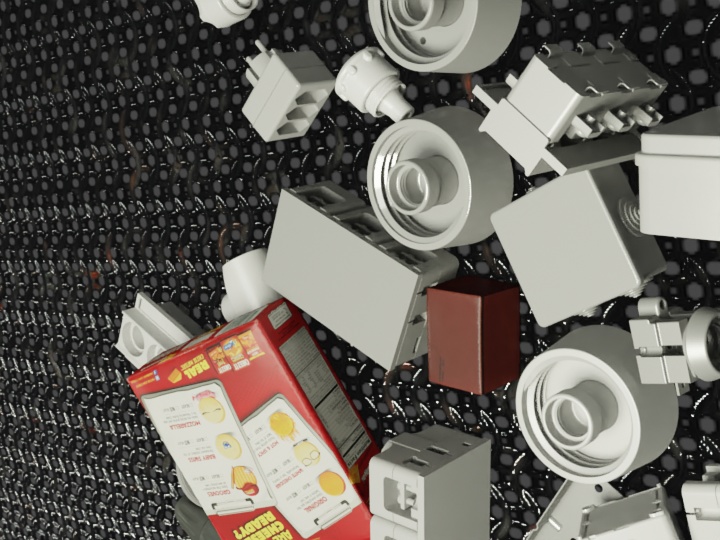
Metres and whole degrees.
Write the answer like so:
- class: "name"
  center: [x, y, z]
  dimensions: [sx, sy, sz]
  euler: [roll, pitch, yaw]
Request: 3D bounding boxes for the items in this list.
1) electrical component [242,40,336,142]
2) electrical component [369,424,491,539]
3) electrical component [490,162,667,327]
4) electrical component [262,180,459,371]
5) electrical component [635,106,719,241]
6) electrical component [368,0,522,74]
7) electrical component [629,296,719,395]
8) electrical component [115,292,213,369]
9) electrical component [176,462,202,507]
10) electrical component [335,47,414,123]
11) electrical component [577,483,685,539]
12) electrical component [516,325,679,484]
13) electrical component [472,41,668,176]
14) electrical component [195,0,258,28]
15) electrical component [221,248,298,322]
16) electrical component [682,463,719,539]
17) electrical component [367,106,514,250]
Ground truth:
- class: "electrical component"
  center: [-0.070, -0.159, 0.903]
  dimensions: [0.076, 0.047, 0.065]
  euler: [53, 131, 19]
- class: "electrical component"
  center: [0.054, 0.211, 0.869]
  dimensions: [0.062, 0.089, 0.150]
  euler: [12, 110, 40]
- class: "electrical component"
  center: [0.151, -0.019, 0.741]
  dimensions: [0.100, 0.048, 0.099]
  euler: [-29, 82, 43]
- class: "electrical component"
  center: [0.000, 0.000, 0.876]
  dimensions: [0.150, 0.062, 0.089]
  euler: [33, 122, 31]
- class: "electrical component"
  center: [0.218, -0.059, 0.624]
  dimensions: [0.078, 0.113, 0.057]
  euler: [8, 111, 41]
- class: "electrical component"
  center: [0.054, -0.193, 0.771]
  dimensions: [0.108, 0.060, 0.108]
  euler: [14, 111, 39]
- class: "electrical component"
  center: [0.215, 0.049, 0.706]
  dimensions: [0.055, 0.048, 0.066]
  euler: [-7, 97, 51]
- class: "electrical component"
  center: [-0.176, 0.083, 1.060]
  dimensions: [0.121, 0.063, 0.078]
  euler: [36, 124, 29]
- class: "electrical component"
  center: [-0.134, 0.188, 1.042]
  dimensions: [0.051, 0.080, 0.080]
  euler: [-20, 88, 39]
- class: "electrical component"
  center: [0.015, -0.139, 0.835]
  dimensions: [0.062, 0.048, 0.048]
  euler: [45, 128, 15]
- class: "electrical component"
  center: [0.191, 0.192, 0.741]
  dimensions: [0.062, 0.096, 0.061]
  euler: [-22, 87, 14]
- class: "electrical component"
  center: [0.161, 0.098, 0.758]
  dimensions: [0.108, 0.060, 0.108]
  euler: [14, 111, 39]
- class: "electrical component"
  center: [0.139, -0.104, 0.677]
  dimensions: [0.078, 0.121, 0.063]
  euler: [48, 127, 22]
- class: "electrical component"
  center: [-0.108, -0.234, 0.919]
  dimensions: [0.062, 0.043, 0.043]
  euler: [-11, 95, 42]
- class: "electrical component"
  center: [-0.101, 0.030, 0.988]
  dimensions: [0.079, 0.044, 0.077]
  euler: [-30, 81, 43]
- class: "electrical component"
  center: [0.255, 0.176, 0.702]
  dimensions: [0.056, 0.050, 0.089]
  euler: [-10, 95, 43]
- class: "electrical component"
  center: [0.054, -0.066, 0.808]
  dimensions: [0.108, 0.060, 0.108]
  euler: [14, 111, 39]
